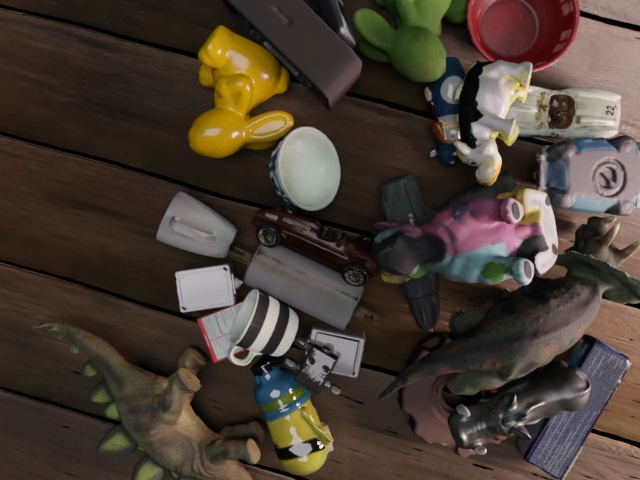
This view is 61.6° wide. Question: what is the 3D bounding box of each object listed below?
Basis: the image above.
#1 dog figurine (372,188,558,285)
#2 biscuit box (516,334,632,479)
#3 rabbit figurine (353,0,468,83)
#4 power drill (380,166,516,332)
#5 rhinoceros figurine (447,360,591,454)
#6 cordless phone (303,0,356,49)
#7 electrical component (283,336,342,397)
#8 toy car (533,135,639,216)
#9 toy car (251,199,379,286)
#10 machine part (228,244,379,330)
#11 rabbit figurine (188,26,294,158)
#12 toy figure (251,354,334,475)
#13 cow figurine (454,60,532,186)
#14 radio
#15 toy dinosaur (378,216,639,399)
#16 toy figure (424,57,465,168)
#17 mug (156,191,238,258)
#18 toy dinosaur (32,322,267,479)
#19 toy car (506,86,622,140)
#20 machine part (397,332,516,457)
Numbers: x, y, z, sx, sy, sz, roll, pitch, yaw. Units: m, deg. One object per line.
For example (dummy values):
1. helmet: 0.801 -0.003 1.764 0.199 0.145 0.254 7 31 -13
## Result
1. dog figurine: 0.176 0.003 0.707 0.219 0.191 0.108 -8 96 41
2. biscuit box: 0.368 0.239 0.784 0.063 0.059 0.202 30 94 5
3. rabbit figurine: 0.126 -0.300 0.743 0.159 0.121 0.170 0 73 12
4. power drill: 0.200 -0.003 0.788 0.207 0.086 0.232 -22 89 11
5. rhinoceros figurine: 0.262 0.223 0.711 0.190 0.112 0.073 -20 90 -1
6. cordless phone: -0.011 -0.356 0.739 0.089 0.146 0.184 -27 67 17
7. electrical component: -0.004 0.182 0.772 0.094 0.021 0.063 30 95 11
8. toy car: 0.365 -0.087 0.754 0.162 0.103 0.109 -2 93 -6
9. toy car: -0.002 -0.002 0.788 0.202 0.089 0.053 26 130 4
10. machine part: -0.023 0.065 0.801 0.243 0.079 0.079 24 93 3
11. rabbit figurine: -0.124 -0.190 0.784 0.162 0.122 0.173 28 73 -18
12. toy figure: -0.048 0.260 0.805 0.089 0.082 0.180 -30 91 -2
13. cow figurine: 0.221 -0.161 0.731 0.098 0.068 0.167 18 86 20
14. radio: -0.044 -0.292 0.766 0.073 0.131 0.229 -44 88 4
15. toy dinosaur: 0.273 0.106 0.694 0.405 0.192 0.131 -28 76 -26
16. toy figure: 0.188 -0.185 0.789 0.064 0.058 0.154 -5 92 21
17. mug: -0.179 -0.017 0.801 0.107 0.109 0.080 23 88 -11
18. toy dinosaur: -0.243 0.263 0.812 0.198 0.105 0.471 -44 83 8
19. toy car: 0.329 -0.183 0.778 0.202 0.056 0.073 4 92 4
20. machine part: 0.204 0.227 0.799 0.179 0.056 0.179 0 90 5
